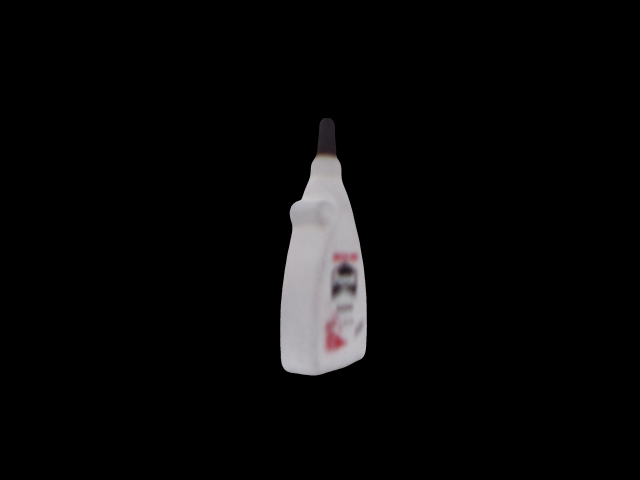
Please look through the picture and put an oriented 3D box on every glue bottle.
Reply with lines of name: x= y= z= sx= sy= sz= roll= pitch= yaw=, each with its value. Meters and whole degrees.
glue bottle: x=0.004 y=0.001 z=0.400 sx=0.037 sy=0.173 sz=0.078 roll=0 pitch=0 yaw=29
